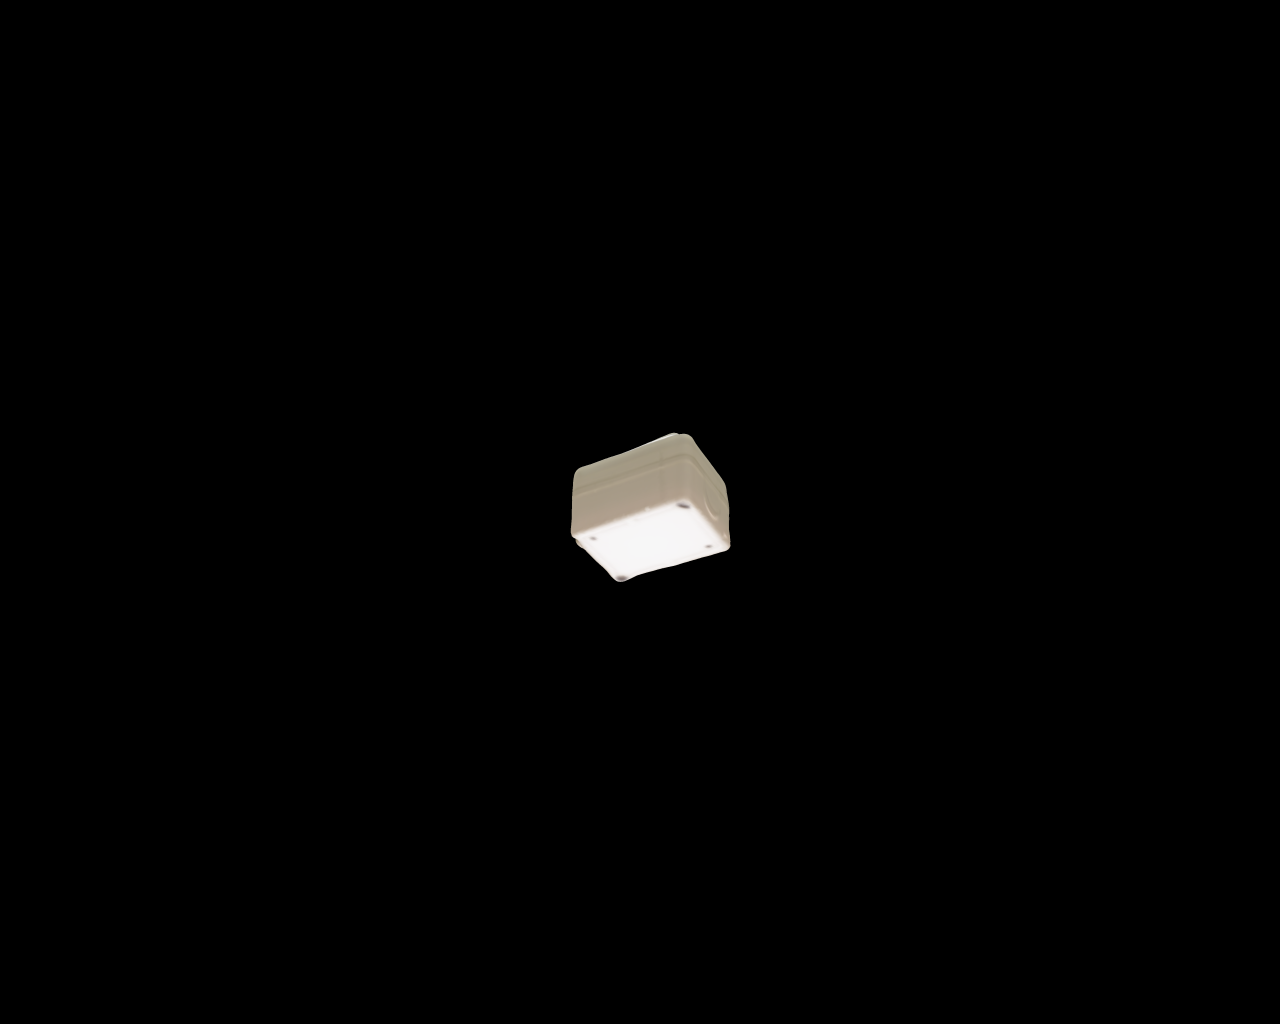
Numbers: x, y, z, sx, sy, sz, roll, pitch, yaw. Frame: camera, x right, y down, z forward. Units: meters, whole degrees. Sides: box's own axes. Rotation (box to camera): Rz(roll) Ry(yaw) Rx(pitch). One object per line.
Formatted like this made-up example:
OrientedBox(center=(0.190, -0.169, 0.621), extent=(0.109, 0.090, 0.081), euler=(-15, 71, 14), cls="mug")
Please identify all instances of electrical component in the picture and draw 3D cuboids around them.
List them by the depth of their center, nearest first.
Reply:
OrientedBox(center=(0.001, -0.003, 0.650), extent=(0.096, 0.061, 0.061), euler=(-17, -40, 22), cls="electrical component")
